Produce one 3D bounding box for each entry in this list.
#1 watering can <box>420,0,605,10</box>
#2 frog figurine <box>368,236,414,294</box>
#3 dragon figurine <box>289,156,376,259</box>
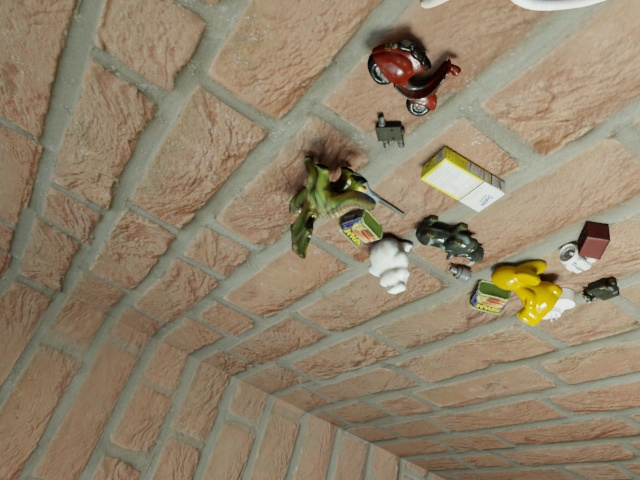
[{"bbox_3d":[0.314,-0.443,0.760,0.348,0.106,0.219,4,141,20],"label":"watering can"},{"bbox_3d":[0.193,0.075,1.456,0.136,0.163,0.121,-20,128,41],"label":"frog figurine"},{"bbox_3d":[0.004,-0.063,1.246,0.122,0.417,0.240,16,108,-22],"label":"dragon figurine"}]
